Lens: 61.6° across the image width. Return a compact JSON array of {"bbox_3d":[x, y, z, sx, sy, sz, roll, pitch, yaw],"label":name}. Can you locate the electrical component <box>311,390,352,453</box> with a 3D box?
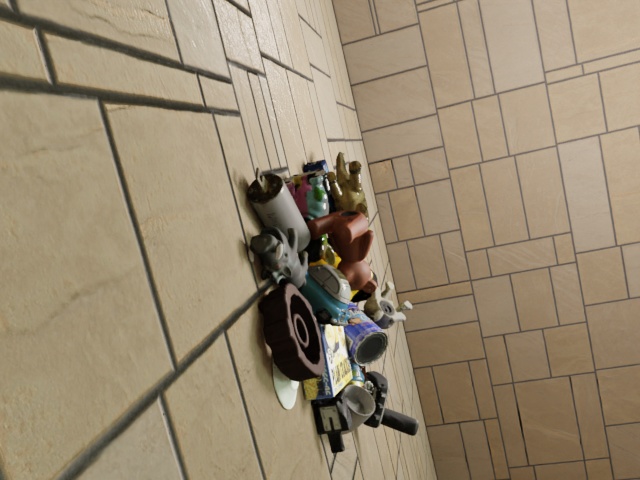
[{"bbox_3d":[0.031,0.390,1.158,0.048,0.075,0.119,-30,104,-77],"label":"electrical component"}]

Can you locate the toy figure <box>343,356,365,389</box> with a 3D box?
[{"bbox_3d":[0.072,0.374,1.345,0.082,0.089,0.180,38,31,-51],"label":"toy figure"}]

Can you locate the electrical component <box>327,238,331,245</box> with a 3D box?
[{"bbox_3d":[0.065,0.040,1.595,0.134,0.058,0.114,63,4,20],"label":"electrical component"}]

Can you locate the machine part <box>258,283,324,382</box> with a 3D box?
[{"bbox_3d":[-0.049,0.171,0.987,0.179,0.056,0.179,-22,90,-77],"label":"machine part"}]

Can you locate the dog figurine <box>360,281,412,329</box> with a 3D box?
[{"bbox_3d":[0.137,0.222,1.472,0.172,0.190,0.121,-8,56,-53],"label":"dog figurine"}]

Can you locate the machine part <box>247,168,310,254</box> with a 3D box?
[{"bbox_3d":[-0.079,-0.048,1.066,0.243,0.079,0.079,65,19,-50],"label":"machine part"}]

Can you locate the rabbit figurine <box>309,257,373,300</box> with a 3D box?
[{"bbox_3d":[0.031,0.064,1.343,0.173,0.122,0.162,42,2,-7],"label":"rabbit figurine"}]

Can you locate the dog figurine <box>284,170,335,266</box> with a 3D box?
[{"bbox_3d":[-0.021,-0.045,1.268,0.191,0.109,0.219,-65,146,-74],"label":"dog figurine"}]

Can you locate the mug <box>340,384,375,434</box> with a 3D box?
[{"bbox_3d":[0.055,0.391,1.230,0.107,0.109,0.081,-61,-175,30],"label":"mug"}]

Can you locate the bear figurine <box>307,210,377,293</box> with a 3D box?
[{"bbox_3d":[0.054,0.038,1.180,0.132,0.120,0.195,-26,121,-49],"label":"bear figurine"}]

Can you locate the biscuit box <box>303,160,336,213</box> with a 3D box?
[{"bbox_3d":[0.009,-0.130,1.562,0.059,0.063,0.202,-72,147,-65],"label":"biscuit box"}]

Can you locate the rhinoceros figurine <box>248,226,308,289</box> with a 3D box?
[{"bbox_3d":[-0.080,0.036,1.019,0.190,0.073,0.112,61,31,-58],"label":"rhinoceros figurine"}]

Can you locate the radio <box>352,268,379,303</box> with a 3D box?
[{"bbox_3d":[0.089,0.125,1.521,0.229,0.131,0.073,43,35,-69],"label":"radio"}]

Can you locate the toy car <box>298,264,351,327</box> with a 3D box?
[{"bbox_3d":[0.008,0.105,1.122,0.162,0.103,0.109,41,7,30],"label":"toy car"}]

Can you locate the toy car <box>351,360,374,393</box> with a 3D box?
[{"bbox_3d":[0.095,0.347,1.451,0.053,0.089,0.202,26,40,-26],"label":"toy car"}]

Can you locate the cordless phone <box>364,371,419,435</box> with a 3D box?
[{"bbox_3d":[0.191,0.458,1.491,0.088,0.184,0.146,1,104,-71],"label":"cordless phone"}]

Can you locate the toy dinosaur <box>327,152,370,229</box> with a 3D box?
[{"bbox_3d":[0.081,-0.121,1.519,0.198,0.105,0.471,71,11,-53],"label":"toy dinosaur"}]
